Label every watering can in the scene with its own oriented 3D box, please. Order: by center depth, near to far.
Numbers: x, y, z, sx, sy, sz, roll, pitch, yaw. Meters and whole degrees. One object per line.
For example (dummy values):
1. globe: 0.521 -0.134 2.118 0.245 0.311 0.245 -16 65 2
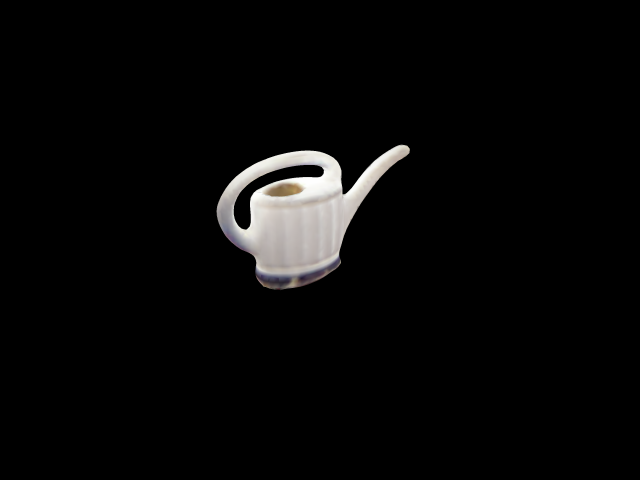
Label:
1. watering can: 0.003 -0.043 0.850 0.349 0.220 0.105 -13 28 -25
